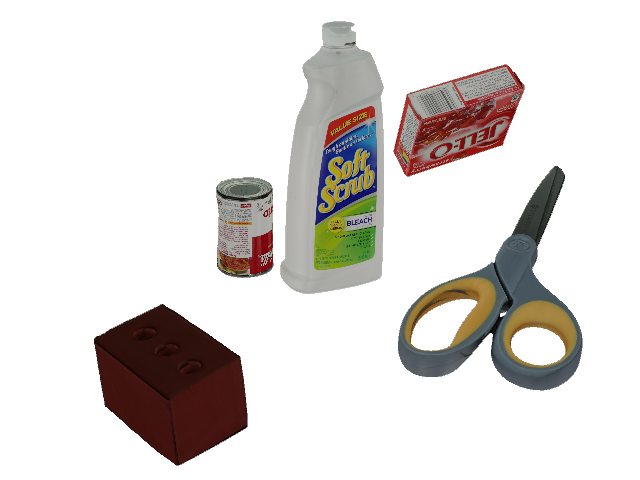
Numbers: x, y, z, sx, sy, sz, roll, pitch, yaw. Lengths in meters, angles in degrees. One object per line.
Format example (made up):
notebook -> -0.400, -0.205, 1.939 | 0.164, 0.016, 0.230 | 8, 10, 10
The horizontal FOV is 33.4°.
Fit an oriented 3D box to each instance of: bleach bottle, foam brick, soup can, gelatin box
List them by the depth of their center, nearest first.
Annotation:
foam brick -> -0.087, 0.083, 0.623 | 0.052, 0.051, 0.078 | -27, 39, -36
gelatin box -> 0.105, -0.091, 0.812 | 0.089, 0.030, 0.073 | -18, -27, -15
bleach bottle -> 0.011, -0.079, 1.015 | 0.102, 0.251, 0.068 | -10, 24, -21
soup can -> -0.090, -0.016, 1.262 | 0.068, 0.102, 0.068 | 1, 25, -1

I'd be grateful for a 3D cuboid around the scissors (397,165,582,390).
scissors -> 0.118, 0.017, 0.562 | 0.096, 0.016, 0.201 | 23, 42, 33
